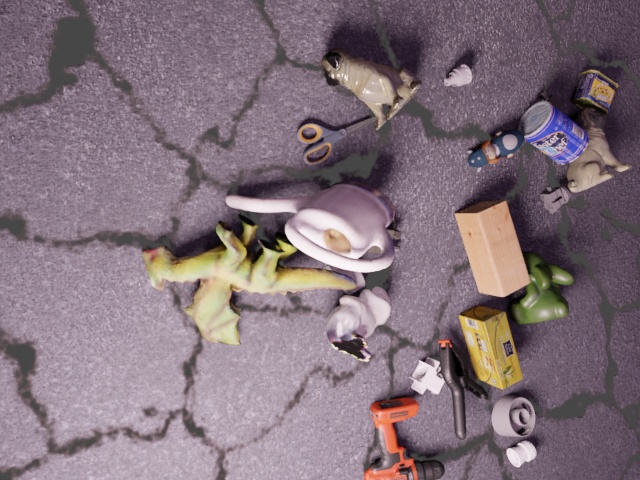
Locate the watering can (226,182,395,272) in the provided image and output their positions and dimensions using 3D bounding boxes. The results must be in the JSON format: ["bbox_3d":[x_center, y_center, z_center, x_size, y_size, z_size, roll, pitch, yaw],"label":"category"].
[{"bbox_3d":[0.003,-0.052,1.031,0.350,0.101,0.228,27,40,20],"label":"watering can"}]

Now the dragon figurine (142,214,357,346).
[{"bbox_3d":[-0.147,0.096,1.012,0.408,0.241,0.123,29,9,-16],"label":"dragon figurine"}]

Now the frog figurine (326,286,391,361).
[{"bbox_3d":[0.083,0.159,1.091,0.122,0.163,0.135,-4,-42,33],"label":"frog figurine"}]
